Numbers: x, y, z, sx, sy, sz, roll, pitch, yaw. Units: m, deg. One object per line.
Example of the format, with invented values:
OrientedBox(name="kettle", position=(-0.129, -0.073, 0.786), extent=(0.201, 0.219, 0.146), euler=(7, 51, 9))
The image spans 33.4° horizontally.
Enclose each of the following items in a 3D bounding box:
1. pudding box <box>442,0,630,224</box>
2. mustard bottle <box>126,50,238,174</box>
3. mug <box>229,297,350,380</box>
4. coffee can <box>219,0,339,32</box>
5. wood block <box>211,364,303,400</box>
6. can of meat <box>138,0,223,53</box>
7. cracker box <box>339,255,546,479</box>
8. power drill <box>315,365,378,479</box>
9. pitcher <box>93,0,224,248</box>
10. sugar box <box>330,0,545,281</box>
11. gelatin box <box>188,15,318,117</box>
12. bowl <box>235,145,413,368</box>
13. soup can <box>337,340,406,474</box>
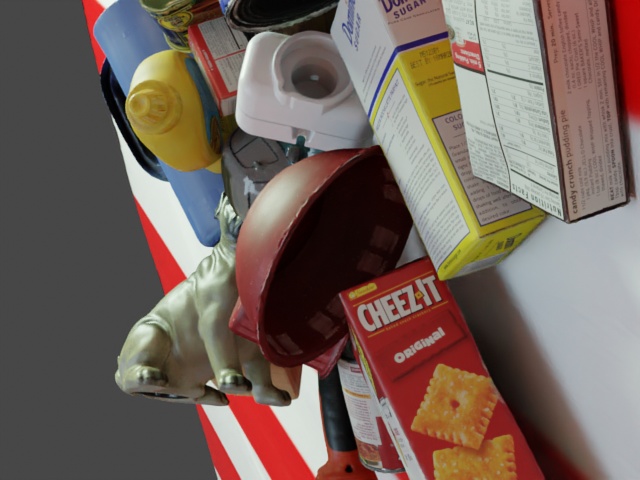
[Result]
OrientedBox(name="pudding box", position=(0.098, -0.073, 0.492), extent=(0.090, 0.039, 0.113), euler=(-141, 33, -62))
OrientedBox(name="mustard bottle", position=(-0.106, -0.102, 0.854), extent=(0.191, 0.058, 0.096), euler=(-14, -91, -76))
OrientedBox(name="mug", position=(-0.012, 0.037, 0.792), extent=(0.093, 0.081, 0.117), euler=(-75, 10, -60))
OrientedBox(name="coffee can", position=(-0.035, -0.215, 0.661), extent=(0.103, 0.102, 0.140), euler=(131, 118, -73))
OrientedBox(name="wood block", position=(-0.067, 0.099, 1.074), extent=(0.206, 0.091, 0.090), euler=(83, -168, -73))
OrientedBox(name="can of meat", position=(-0.090, -0.200, 0.836), extent=(0.084, 0.102, 0.057), euler=(47, -159, -77))
OrientedBox(name="cracker box", position=(0.089, 0.134, 0.678), extent=(0.164, 0.072, 0.214), euler=(76, 170, -71))
OrientedBox(name="power drill", position=(0.011, 0.140, 0.957), extent=(0.184, 0.057, 0.187), euler=(111, 153, -79))
OrientedBox(name="pitcher", position=(-0.117, -0.116, 1.023), extent=(0.149, 0.145, 0.243), euler=(118, 129, -78))
OrientedBox(name="sugar box", position=(0.062, -0.071, 0.609), extent=(0.093, 0.048, 0.176), euler=(114, 138, -71))
OrientedBox(name="gelatin box", position=(-0.049, -0.143, 0.827), extent=(0.030, 0.089, 0.073), euler=(96, 151, -64))
OrientedBox(name="bowl", position=(-0.005, 0.001, 0.697), extent=(0.055, 0.161, 0.162), euler=(31, 145, 28))
OrientedBox(name="soup can", position=(0.054, 0.121, 0.835), extent=(0.069, 0.068, 0.102), euler=(-141, 35, -64))
